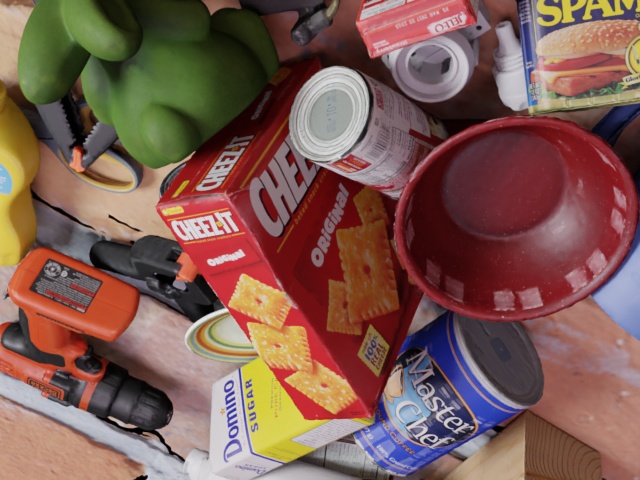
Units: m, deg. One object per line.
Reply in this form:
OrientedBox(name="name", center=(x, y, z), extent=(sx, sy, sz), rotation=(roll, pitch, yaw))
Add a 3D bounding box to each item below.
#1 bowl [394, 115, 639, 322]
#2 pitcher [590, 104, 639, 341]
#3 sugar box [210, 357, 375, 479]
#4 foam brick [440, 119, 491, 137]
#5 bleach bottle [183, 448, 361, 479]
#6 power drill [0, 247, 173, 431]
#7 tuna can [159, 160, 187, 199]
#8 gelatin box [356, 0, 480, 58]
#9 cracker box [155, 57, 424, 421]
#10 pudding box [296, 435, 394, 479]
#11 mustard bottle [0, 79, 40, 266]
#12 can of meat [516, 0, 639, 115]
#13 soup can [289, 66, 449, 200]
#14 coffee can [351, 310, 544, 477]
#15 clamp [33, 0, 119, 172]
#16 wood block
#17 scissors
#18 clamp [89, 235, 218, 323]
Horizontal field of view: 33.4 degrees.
OrientedBox(name="bowl", center=(0.130, -0.023, 0.727), extent=(0.162, 0.055, 0.162), rotation=(0, 123, 0))
OrientedBox(name="pitcher", center=(0.283, -0.047, 0.723), extent=(0.149, 0.145, 0.243), rotation=(14, 128, -26))
OrientedBox(name="sugar box", center=(-0.029, 0.141, 0.929), extent=(0.048, 0.093, 0.177), rotation=(27, 137, -36))
OrientedBox(name="foam brick", center=(0.109, -0.045, 0.799), extent=(0.053, 0.051, 0.078), rotation=(1, 128, 9))
OrientedBox(name="bleach bottle", center=(-0.012, 0.246, 0.983), extent=(0.251, 0.068, 0.103), rotation=(19, 121, 20))
OrientedBox(name="power drill", center=(-0.207, 0.095, 0.940), extent=(0.184, 0.057, 0.188), rotation=(22, 144, -2))
OrientedBox(name="tuna can", center=(-0.080, -0.036, 0.822), extent=(0.086, 0.086, 0.034), rotation=(-7, 124, 16))
OrientedBox(name="gelatin box", center=(0.067, -0.159, 0.694), extent=(0.073, 0.089, 0.030), rotation=(-15, 123, 22))
OrientedBox(name="cracker box", center=(-0.005, 0.001, 0.780), extent=(0.072, 0.164, 0.213), rotation=(-8, 127, 34))
OrientedBox(name="pudding box", center=(0.017, 0.207, 1.023), extent=(0.113, 0.039, 0.090), rotation=(8, 129, 3))
OrientedBox(name="mustard bottle", center=(-0.269, -0.064, 0.838), extent=(0.096, 0.058, 0.192), rotation=(24, 138, 3))
OrientedBox(name="can of meat", center=(0.180, -0.128, 0.693), extent=(0.102, 0.057, 0.084), rotation=(-6, 93, 16))
OrientedBox(name="soup can", center=(0.035, -0.072, 0.730), extent=(0.069, 0.068, 0.102), rotation=(-28, 153, 28))
OrientedBox(name="coffee can", center=(0.102, 0.124, 0.899), extent=(0.102, 0.102, 0.141), rotation=(39, 125, -19))
OrientedBox(name="clamp", center=(-0.156, -0.146, 0.776), extent=(0.164, 0.036, 0.210), rotation=(8, 121, 5))
OrientedBox(name="wood block", center=(0.162, 0.266, 1.006), extent=(0.090, 0.090, 0.206), rotation=(32, 127, -12))
OrientedBox(name="scissors", center=(-0.223, -0.105, 0.842), extent=(0.201, 0.016, 0.096), rotation=(31, 125, -13))
OrientedBox(name="clamp", center=(-0.131, 0.024, 0.868), extent=(0.120, 0.039, 0.172), rotation=(23, 161, -7))
